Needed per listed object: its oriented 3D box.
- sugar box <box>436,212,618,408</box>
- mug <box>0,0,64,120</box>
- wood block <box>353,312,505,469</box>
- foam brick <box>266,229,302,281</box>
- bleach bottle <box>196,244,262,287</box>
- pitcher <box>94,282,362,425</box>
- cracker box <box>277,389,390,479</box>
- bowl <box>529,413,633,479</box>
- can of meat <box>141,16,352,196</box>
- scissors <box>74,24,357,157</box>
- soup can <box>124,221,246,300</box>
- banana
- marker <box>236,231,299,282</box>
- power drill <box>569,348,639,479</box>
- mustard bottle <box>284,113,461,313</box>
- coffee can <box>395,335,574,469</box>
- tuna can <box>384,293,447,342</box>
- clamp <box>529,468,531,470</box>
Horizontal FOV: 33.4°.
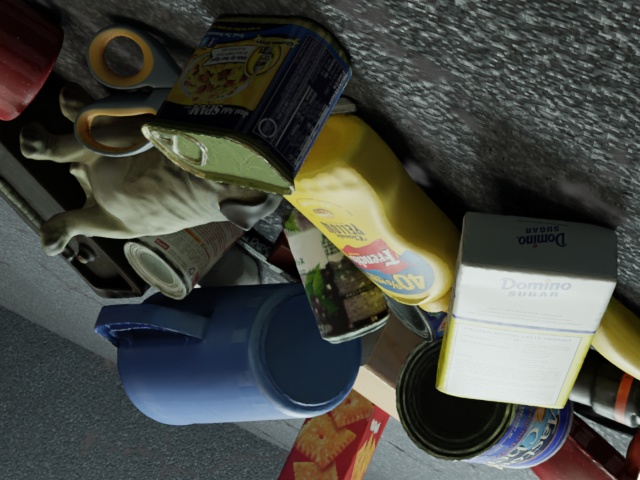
[{"bbox_3d":[0.130,0.050,0.697,0.093,0.048,0.176,7,145,4],"label":"sugar box"},{"bbox_3d":[-0.240,-0.144,0.769,0.081,0.093,0.117,31,-164,-28],"label":"mug"},{"bbox_3d":[0.099,0.124,1.001,0.205,0.090,0.091,39,161,-31],"label":"wood block"},{"bbox_3d":[-0.006,0.001,0.863,0.051,0.053,0.078,30,164,-4],"label":"foam brick"},{"bbox_3d":[-0.110,0.041,1.126,0.102,0.068,0.251,26,166,7],"label":"bleach bottle"},{"bbox_3d":[-0.081,0.096,0.933,0.243,0.149,0.145,-12,101,56],"label":"pitcher"},{"bbox_3d":[0.028,0.205,1.148,0.072,0.213,0.164,23,164,13],"label":"cracker box"},{"bbox_3d":[0.239,0.209,0.979,0.162,0.055,0.162,39,-171,-8],"label":"bowl"},{"bbox_3d":[-0.041,-0.080,0.612,0.102,0.084,0.057,13,159,43],"label":"can of meat"},{"bbox_3d":[-0.077,-0.106,0.688,0.202,0.096,0.016,-12,179,24],"label":"scissors"},{"bbox_3d":[-0.104,-0.009,0.883,0.068,0.102,0.068,31,151,19],"label":"soup can"},{"bbox_3d":[0.254,0.089,0.724,0.198,0.037,0.070,28,164,1],"label":"banana"},{"bbox_3d":[-0.059,0.009,1.041,0.121,0.020,0.020,37,162,-29],"label":"marker"},{"bbox_3d":[0.270,0.149,0.848,0.185,0.057,0.187,18,161,31],"label":"power drill"},{"bbox_3d":[0.045,-0.008,0.721,0.096,0.058,0.191,4,148,47],"label":"mustard bottle"},{"bbox_3d":[0.138,0.134,0.879,0.103,0.103,0.140,18,177,33],"label":"coffee can"},{"bbox_3d":[0.072,0.037,0.824,0.086,0.033,0.086,49,169,12],"label":"tuna can"},{"bbox_3d":[0.226,0.228,1.208,0.165,0.036,0.209,16,161,39],"label":"clamp"}]
